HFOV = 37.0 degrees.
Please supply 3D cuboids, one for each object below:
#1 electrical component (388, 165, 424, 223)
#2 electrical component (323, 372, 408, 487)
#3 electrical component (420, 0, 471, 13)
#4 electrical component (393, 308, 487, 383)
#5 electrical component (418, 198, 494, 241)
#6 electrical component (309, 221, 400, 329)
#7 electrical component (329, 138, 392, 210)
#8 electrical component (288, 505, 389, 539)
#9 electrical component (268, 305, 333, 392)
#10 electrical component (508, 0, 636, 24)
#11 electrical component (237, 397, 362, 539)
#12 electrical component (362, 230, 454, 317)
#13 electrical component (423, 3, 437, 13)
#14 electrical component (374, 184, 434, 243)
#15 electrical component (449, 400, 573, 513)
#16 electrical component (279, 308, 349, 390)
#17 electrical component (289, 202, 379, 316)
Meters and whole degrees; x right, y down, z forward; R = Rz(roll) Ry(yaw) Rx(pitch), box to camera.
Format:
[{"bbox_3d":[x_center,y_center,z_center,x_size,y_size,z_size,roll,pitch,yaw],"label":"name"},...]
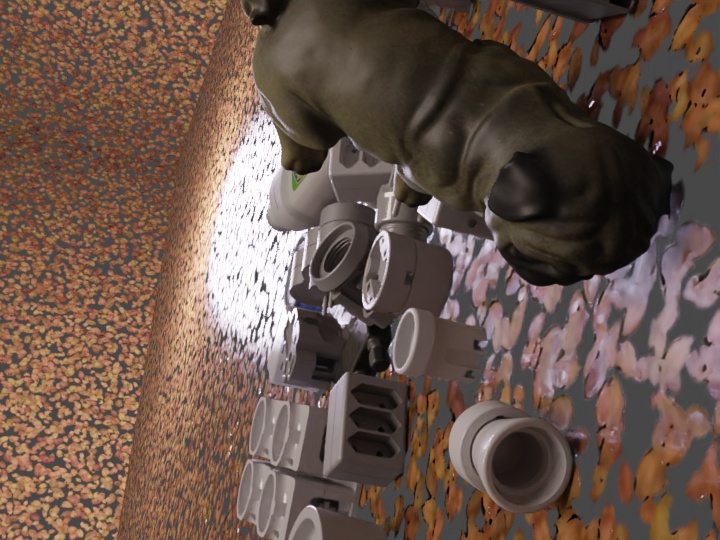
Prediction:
[{"bbox_3d":[0.041,-0.070,0.723,0.047,0.066,0.076,-133,56,-72],"label":"electrical component"},{"bbox_3d":[-0.002,0.119,0.761,0.076,0.047,0.065,125,154,-56],"label":"electrical component"},{"bbox_3d":[0.049,-0.235,0.808,0.096,0.061,0.061,40,118,52],"label":"electrical component"},{"bbox_3d":[0.048,0.046,0.638,0.040,0.046,0.040,-167,90,-76],"label":"electrical component"},{"bbox_3d":[0.073,-0.051,0.626,0.076,0.047,0.065,-128,53,-72],"label":"electrical component"},{"bbox_3d":[0.000,0.000,0.804,0.058,0.057,0.078,-44,29,23],"label":"electrical component"},{"bbox_3d":[0.016,-0.072,0.839,0.076,0.066,0.047,72,-161,-57],"label":"electrical component"},{"bbox_3d":[-0.013,0.211,0.695,0.108,0.060,0.108,-167,90,-75],"label":"electrical component"},{"bbox_3d":[-0.051,0.079,0.981,0.076,0.047,0.065,-116,41,-67],"label":"electrical component"},{"bbox_3d":[0.094,-0.193,0.546,0.056,0.109,0.108,-154,77,-72],"label":"electrical component"},{"bbox_3d":[-0.052,0.164,0.887,0.186,0.060,0.105,162,119,-73],"label":"electrical component"},{"bbox_3d":[0.033,0.005,0.729,0.055,0.047,0.055,-167,90,-76],"label":"electrical component"},{"bbox_3d":[0.043,-0.225,0.897,0.043,0.043,0.081,-94,22,-48],"label":"electrical component"},{"bbox_3d":[0.031,-0.030,0.772,0.043,0.043,0.062,142,137,-68],"label":"electrical component"},{"bbox_3d":[0.071,0.088,0.518,0.055,0.045,0.045,-167,90,-76],"label":"electrical component"},{"bbox_3d":[-0.032,0.068,0.901,0.078,0.057,0.058,-106,31,-61],"label":"electrical component"},{"bbox_3d":[-0.025,0.004,0.936,0.138,0.052,0.073,128,151,-59],"label":"electrical component"}]
